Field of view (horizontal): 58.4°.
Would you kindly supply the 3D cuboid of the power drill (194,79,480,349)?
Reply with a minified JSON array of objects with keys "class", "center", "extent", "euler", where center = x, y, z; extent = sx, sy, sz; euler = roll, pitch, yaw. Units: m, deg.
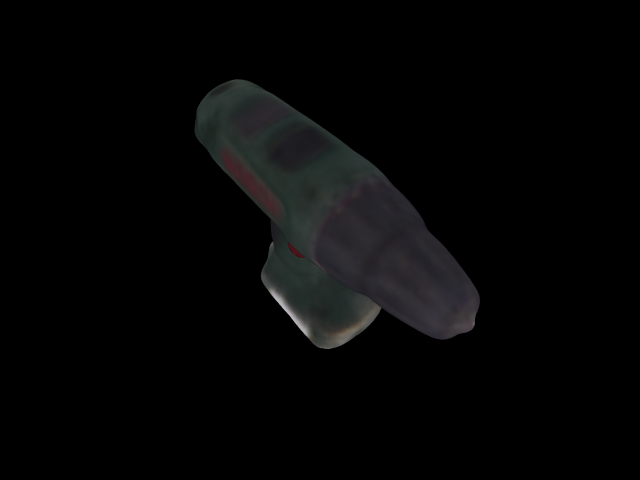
[{"class":"power drill","center":[0.004,0.001,0.400],"extent":[0.076,0.208,0.229],"euler":[-38,70,-16]}]
